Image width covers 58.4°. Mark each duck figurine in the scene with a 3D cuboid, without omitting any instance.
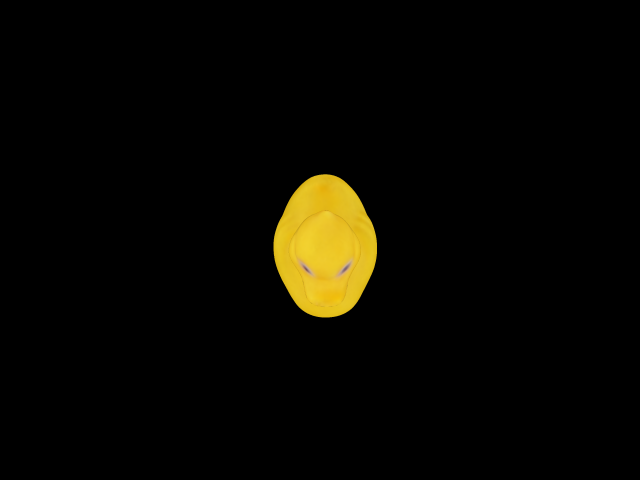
[{"bbox_3d":[0.004,0.001,0.400,0.077,0.086,0.104,0,82,0],"label":"duck figurine"}]
